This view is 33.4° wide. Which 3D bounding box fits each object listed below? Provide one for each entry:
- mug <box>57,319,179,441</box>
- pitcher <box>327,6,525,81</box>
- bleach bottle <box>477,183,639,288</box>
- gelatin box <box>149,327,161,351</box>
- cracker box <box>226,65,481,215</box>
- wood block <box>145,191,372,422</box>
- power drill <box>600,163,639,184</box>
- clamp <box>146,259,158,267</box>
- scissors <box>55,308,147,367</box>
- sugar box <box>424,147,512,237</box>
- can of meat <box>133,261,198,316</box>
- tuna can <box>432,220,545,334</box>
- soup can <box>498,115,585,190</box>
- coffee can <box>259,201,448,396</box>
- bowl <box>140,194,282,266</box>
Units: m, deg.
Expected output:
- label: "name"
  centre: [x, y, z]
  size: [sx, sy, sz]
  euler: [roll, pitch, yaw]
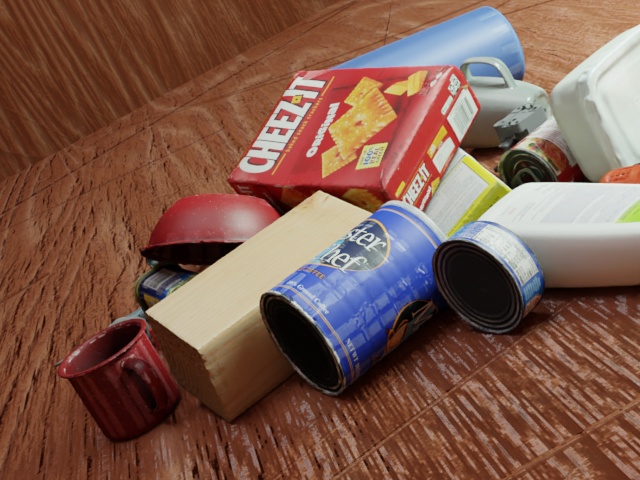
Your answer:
- label: "mug"
  centre: [-0.177, 0.132, 0.990]
  size: [0.093, 0.081, 0.117]
  euler: [-40, 21, -34]
- label: "pitcher"
  centre: [0.120, -0.193, 1.318]
  size: [0.242, 0.145, 0.149]
  euler: [-26, 57, -9]
- label: "bleach bottle"
  centre: [0.234, -0.001, 0.798]
  size: [0.102, 0.068, 0.251]
  euler: [-39, 23, -29]
- label: "gelatin box"
  centre: [-0.135, 0.080, 1.158]
  size: [0.073, 0.030, 0.089]
  euler: [-19, 18, 22]
- label: "cracker box"
  centre: [0.031, -0.097, 1.075]
  size: [0.214, 0.072, 0.164]
  euler: [6, 56, 42]
- label: "wood block"
  centre: [-0.039, 0.055, 0.958]
  size: [0.205, 0.090, 0.091]
  euler: [-36, 37, -24]
- label: "power drill"
  centre: [0.340, -0.083, 0.873]
  size: [0.185, 0.057, 0.187]
  euler: [-8, 26, 46]
- label: "clamp"
  centre: [-0.142, -0.010, 1.402]
  size: [0.171, 0.039, 0.120]
  euler: [-34, 19, -18]
- label: "scissors"
  centre: [-0.224, 0.090, 1.283]
  size: [0.202, 0.016, 0.096]
  euler: [-26, 16, 4]
- label: "sugar box"
  centre: [0.130, -0.029, 1.007]
  size: [0.093, 0.048, 0.176]
  euler: [-52, 13, 10]
- label: "can of meat"
  centre: [-0.128, 0.075, 1.047]
  size: [0.057, 0.102, 0.084]
  euler: [-35, 21, -21]
- label: "tuna can"
  centre: [0.130, 0.028, 0.825]
  size: [0.033, 0.086, 0.086]
  euler: [-37, 20, -32]
- label: "soup can"
  centre: [0.227, -0.081, 1.015]
  size: [0.102, 0.068, 0.069]
  euler: [-38, 20, -30]
- label: "coffee can"
  centre: [0.035, 0.047, 0.883]
  size: [0.140, 0.103, 0.103]
  euler: [-36, 19, -23]
- label: "bowl"
  centre: [-0.097, -0.011, 1.061]
  size: [0.162, 0.055, 0.162]
  euler: [0, -9, 0]
